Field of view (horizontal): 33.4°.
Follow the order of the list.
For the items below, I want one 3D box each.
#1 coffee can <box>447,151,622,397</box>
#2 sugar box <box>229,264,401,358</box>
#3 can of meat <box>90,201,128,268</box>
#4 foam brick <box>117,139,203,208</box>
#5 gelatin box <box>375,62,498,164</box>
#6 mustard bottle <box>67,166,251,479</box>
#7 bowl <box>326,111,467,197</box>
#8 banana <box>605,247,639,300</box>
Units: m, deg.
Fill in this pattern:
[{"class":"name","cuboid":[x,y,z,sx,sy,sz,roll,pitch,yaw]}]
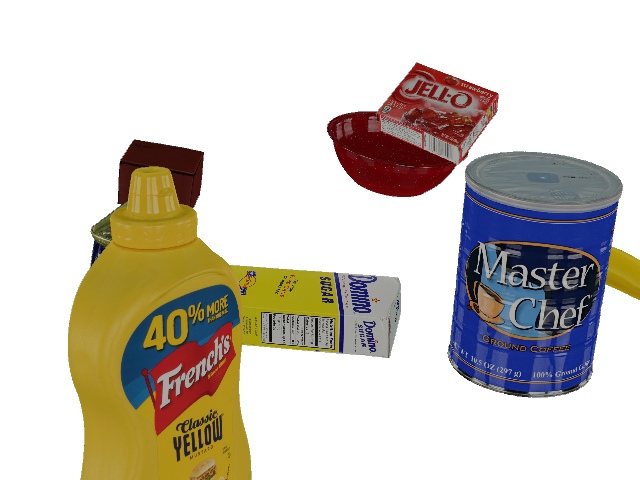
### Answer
[{"class":"coffee can","cuboid":[0.144,0.021,0.731,0.103,0.140,0.103,2,23,-1]},{"class":"sugar box","cuboid":[-0.019,0.061,0.958,0.176,0.048,0.093,1,22,10]},{"class":"can of meat","cuboid":[-0.134,0.026,0.781,0.057,0.084,0.102,15,18,5]},{"class":"foam brick","cuboid":[-0.163,-0.065,1.096,0.078,0.051,0.053,10,31,3]},{"class":"gelatin box","cuboid":[0.107,-0.119,0.981,0.089,0.073,0.030,26,-28,23]},{"class":"mustard bottle","cuboid":[-0.078,0.059,0.524,0.058,0.192,0.096,12,21,39]},{"class":"bowl","cuboid":[0.083,-0.093,1.211,0.162,0.055,0.162,7,27,-4]},{"class":"banana","cuboid":[0.250,0.025,1.045,0.198,0.037,0.069,10,47,26]}]
